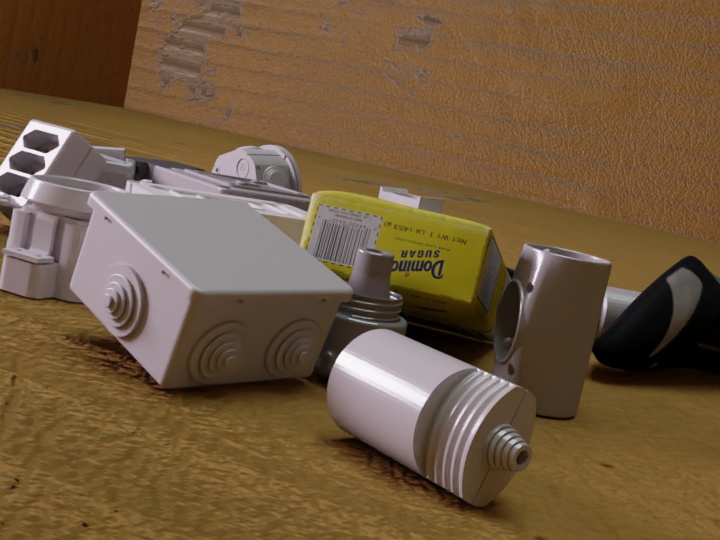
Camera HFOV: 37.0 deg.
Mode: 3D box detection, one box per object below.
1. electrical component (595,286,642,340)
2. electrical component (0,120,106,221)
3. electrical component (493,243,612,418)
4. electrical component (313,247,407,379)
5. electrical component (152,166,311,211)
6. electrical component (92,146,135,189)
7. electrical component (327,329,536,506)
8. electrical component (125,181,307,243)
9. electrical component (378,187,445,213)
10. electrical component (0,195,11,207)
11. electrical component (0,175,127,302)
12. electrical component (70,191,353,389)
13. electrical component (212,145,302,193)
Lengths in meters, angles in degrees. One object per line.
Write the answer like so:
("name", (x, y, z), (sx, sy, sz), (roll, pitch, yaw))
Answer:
("electrical component", (0.167, 0.030, 0.757), (0.078, 0.040, 0.040), (10, 8, -6))
("electrical component", (-0.207, -0.053, 0.746), (0.047, 0.065, 0.076), (17, -20, 33))
("electrical component", (0.091, 0.026, 0.544), (0.044, 0.077, 0.079), (11, 8, -7))
("electrical component", (0.001, 0.021, 0.501), (0.048, 0.062, 0.048), (11, 8, -2))
("electrical component", (-0.091, -0.039, 0.815), (0.109, 0.056, 0.109), (6, 10, -39))
("electrical component", (-0.219, -0.066, 0.804), (0.096, 0.061, 0.061), (10, 8, -12))
("electrical component", (0.029, 0.053, 0.387), (0.043, 0.043, 0.081), (5, 10, -40))
("electrical component", (-0.082, -0.013, 0.637), (0.113, 0.057, 0.078), (7, 9, -31))
("electrical component", (0.043, -0.041, 0.994), (0.081, 0.063, 0.042), (18, 10, 36))
("electrical component", (-0.259, -0.049, 0.674), (0.076, 0.047, 0.083), (9, 8, -18))
("electrical component", (-0.153, -0.018, 0.572), (0.058, 0.057, 0.078), (15, 8, 21))
("electrical component", (-0.067, 0.008, 0.471), (0.100, 0.048, 0.100), (1, 29, -47))
("electrical component", (-0.094, -0.073, 0.972), (0.051, 0.080, 0.080), (-4, 17, -43))
